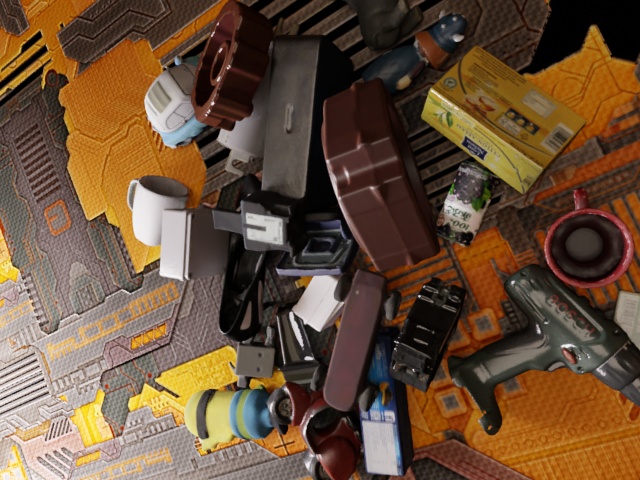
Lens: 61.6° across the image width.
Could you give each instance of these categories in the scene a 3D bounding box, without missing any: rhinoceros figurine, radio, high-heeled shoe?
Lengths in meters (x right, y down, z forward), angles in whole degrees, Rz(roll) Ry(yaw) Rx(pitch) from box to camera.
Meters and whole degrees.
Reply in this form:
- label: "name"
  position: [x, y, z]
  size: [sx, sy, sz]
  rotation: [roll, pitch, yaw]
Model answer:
- label: "rhinoceros figurine"
  position: [0.067, -0.358, 0.749]
  size: [0.112, 0.073, 0.190]
  rotation: [-25, 86, 33]
- label: "radio"
  position: [-0.015, -0.158, 0.760]
  size: [0.073, 0.131, 0.229]
  rotation: [10, 98, 22]
- label: "high-heeled shoe"
  position: [-0.121, 0.023, 0.809]
  size: [0.086, 0.145, 0.248]
  rotation: [-7, 93, 22]

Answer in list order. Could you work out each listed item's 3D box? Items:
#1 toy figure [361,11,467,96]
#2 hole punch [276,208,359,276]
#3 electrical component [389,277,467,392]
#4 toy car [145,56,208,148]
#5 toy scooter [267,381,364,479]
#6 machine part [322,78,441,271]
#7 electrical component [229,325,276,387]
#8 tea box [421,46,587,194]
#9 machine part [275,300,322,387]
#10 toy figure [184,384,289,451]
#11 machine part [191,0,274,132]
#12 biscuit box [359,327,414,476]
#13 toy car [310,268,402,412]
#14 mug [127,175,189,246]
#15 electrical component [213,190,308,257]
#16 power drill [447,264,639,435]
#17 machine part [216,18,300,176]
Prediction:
- label: "toy figure"
  position: [0.131, -0.250, 0.733]
  size: [0.154, 0.058, 0.064]
  rotation: [-29, 88, 17]
- label: "hole punch"
  position: [-0.002, -0.002, 0.774]
  size: [0.142, 0.116, 0.092]
  rotation: [-5, 99, 26]
- label: "electrical component"
  position: [0.141, 0.131, 0.713]
  size: [0.058, 0.115, 0.134]
  rotation: [25, 146, 21]
- label: "toy car"
  position: [-0.225, -0.226, 0.861]
  size: [0.161, 0.103, 0.109]
  rotation: [-37, 78, 19]
- label: "toy scooter"
  position: [0.019, 0.273, 0.803]
  size: [0.135, 0.075, 0.183]
  rotation: [-31, 99, -6]
- label: "machine part"
  position: [0.076, -0.078, 0.671]
  size: [0.087, 0.200, 0.201]
  rotation: [-19, 42, 15]
- label: "electrical component"
  position: [-0.110, 0.186, 0.874]
  size: [0.078, 0.045, 0.102]
  rotation: [0, 97, -5]
- label: "tea box"
  position: [0.225, -0.151, 0.674]
  size: [0.098, 0.068, 0.170]
  rotation: [-43, 73, -15]
- label: "machine part"
  position: [-0.038, 0.166, 0.843]
  size: [0.084, 0.039, 0.138]
  rotation: [-11, 91, 29]
- label: "toy figure"
  position: [-0.133, 0.278, 0.868]
  size: [0.180, 0.082, 0.089]
  rotation: [-14, 92, 25]
- label: "machine part"
  position: [-0.125, -0.242, 0.752]
  size: [0.179, 0.056, 0.179]
  rotation: [-31, 52, 51]
- label: "biscuit box"
  position: [0.092, 0.229, 0.779]
  size: [0.059, 0.063, 0.202]
  rotation: [-5, 91, 24]
- label: "toy car"
  position: [0.050, 0.136, 0.729]
  size: [0.089, 0.053, 0.202]
  rotation: [17, 102, 20]
- label: "mug"
  position: [-0.286, -0.050, 0.911]
  size: [0.110, 0.081, 0.107]
  rotation: [25, 112, 14]
- label: "electrical component"
  position: [-0.078, -0.024, 0.709]
  size: [0.119, 0.048, 0.074]
  rotation: [7, 115, 23]
- label: "power drill"
  position: [0.281, 0.162, 0.676]
  size: [0.207, 0.086, 0.232]
  rotation: [-43, 69, 26]
- label: "machine part"
  position: [-0.093, -0.215, 0.818]
  size: [0.079, 0.079, 0.243]
  rotation: [29, 105, 19]
